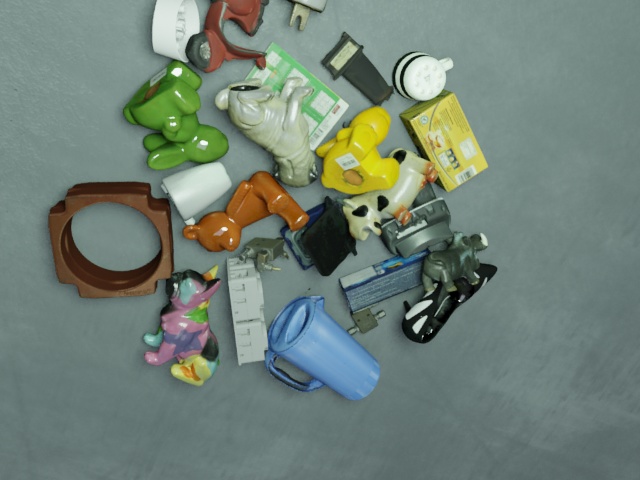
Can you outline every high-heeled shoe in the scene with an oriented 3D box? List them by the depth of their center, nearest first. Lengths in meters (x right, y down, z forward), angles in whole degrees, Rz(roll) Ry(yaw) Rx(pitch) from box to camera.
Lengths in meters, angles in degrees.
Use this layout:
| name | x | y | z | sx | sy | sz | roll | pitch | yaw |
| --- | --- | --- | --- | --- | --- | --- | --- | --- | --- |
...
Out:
| name | x | y | z | sx | sy | sz | roll | pitch | yaw |
| --- | --- | --- | --- | --- | --- | --- | --- | --- | --- |
| high-heeled shoe | 0.282 | 0.129 | 1.130 | 0.249 | 0.145 | 0.086 | -26 | 116 | 2 |

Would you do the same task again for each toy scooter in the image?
| name | x | y | z | sx | sy | sz | roll | pitch | yaw |
| --- | --- | --- | --- | --- | --- | --- | --- | --- | --- |
| toy scooter | -0.133 | -0.350 | 0.877 | 0.135 | 0.075 | 0.183 | 16 | 96 | -35 |

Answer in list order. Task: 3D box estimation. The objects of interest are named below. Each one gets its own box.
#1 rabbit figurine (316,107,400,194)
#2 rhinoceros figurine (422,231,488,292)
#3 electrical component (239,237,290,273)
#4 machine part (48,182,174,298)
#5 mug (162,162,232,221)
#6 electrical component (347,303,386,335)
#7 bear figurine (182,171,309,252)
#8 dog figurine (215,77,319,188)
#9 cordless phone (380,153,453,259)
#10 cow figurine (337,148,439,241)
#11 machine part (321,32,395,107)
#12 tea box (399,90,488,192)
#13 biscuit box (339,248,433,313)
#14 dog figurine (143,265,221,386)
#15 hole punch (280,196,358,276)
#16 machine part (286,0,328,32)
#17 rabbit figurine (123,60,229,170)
| name | x | y | z | sx | sy | sz | roll | pitch | yaw |
| --- | --- | --- | --- | --- | --- | --- | --- | --- | --- |
| rabbit figurine | 0.076 | -0.164 | 0.971 | 0.122 | 0.173 | 0.162 | 36 | 146 | -22 |
| rhinoceros figurine | 0.274 | 0.040 | 1.093 | 0.190 | 0.073 | 0.112 | -19 | 97 | -40 |
| electrical component | -0.103 | 0.027 | 1.039 | 0.078 | 0.102 | 0.045 | 2 | 111 | 14 |
| machine part | -0.370 | -0.002 | 0.974 | 0.201 | 0.087 | 0.200 | -3 | 114 | -12 |
| mug | -0.213 | -0.091 | 0.955 | 0.107 | 0.109 | 0.080 | -28 | 94 | -11 |
| electrical component | 0.096 | 0.170 | 1.177 | 0.094 | 0.021 | 0.063 | -31 | 115 | 4 |
| bear figurine | -0.141 | -0.032 | 0.986 | 0.196 | 0.132 | 0.120 | -42 | 145 | 0 |
| dog figurine | -0.088 | -0.173 | 0.929 | 0.172 | 0.121 | 0.190 | -1 | 119 | -5 |
| cordless phone | 0.174 | -0.069 | 1.072 | 0.147 | 0.089 | 0.184 | -25 | 104 | 1 |
| cow figurine | 0.119 | -0.084 | 1.012 | 0.195 | 0.127 | 0.085 | -56 | 155 | 6 |
| machine part | 0.073 | -0.298 | 0.964 | 0.139 | 0.039 | 0.084 | 37 | 93 | -17 |
| tea box | 0.237 | -0.189 | 1.027 | 0.098 | 0.068 | 0.169 | -31 | 114 | 2 |
| biscuit box | 0.146 | 0.080 | 1.128 | 0.203 | 0.059 | 0.062 | -21 | 114 | -2 |
| dog figurine | -0.242 | 0.158 | 1.059 | 0.191 | 0.109 | 0.219 | 34 | 100 | -21 |
| hole punch | -0.002 | -0.003 | 1.058 | 0.116 | 0.092 | 0.142 | -43 | 117 | -27 |
| machine part | -0.003 | -0.460 | 0.858 | 0.079 | 0.079 | 0.243 | 14 | 110 | -17 |
| rabbit figurine | -0.234 | -0.184 | 0.911 | 0.159 | 0.121 | 0.170 | -36 | 130 | 9 |
